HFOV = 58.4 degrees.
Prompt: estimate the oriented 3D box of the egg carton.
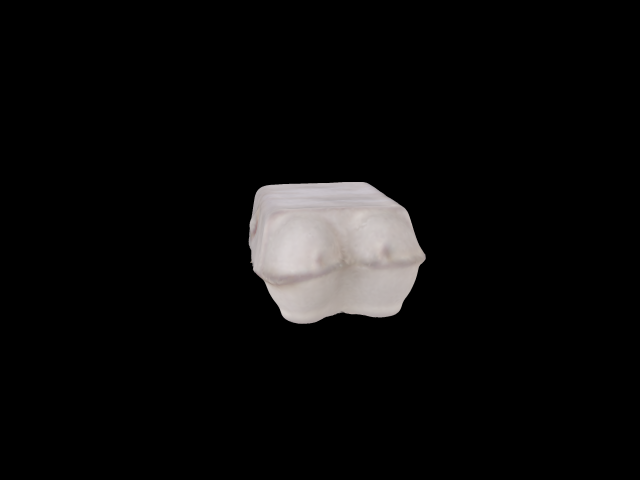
[{"bbox_3d":[0.004,0.001,0.400,0.107,0.069,0.150,-3,16,-11],"label":"egg carton"}]
